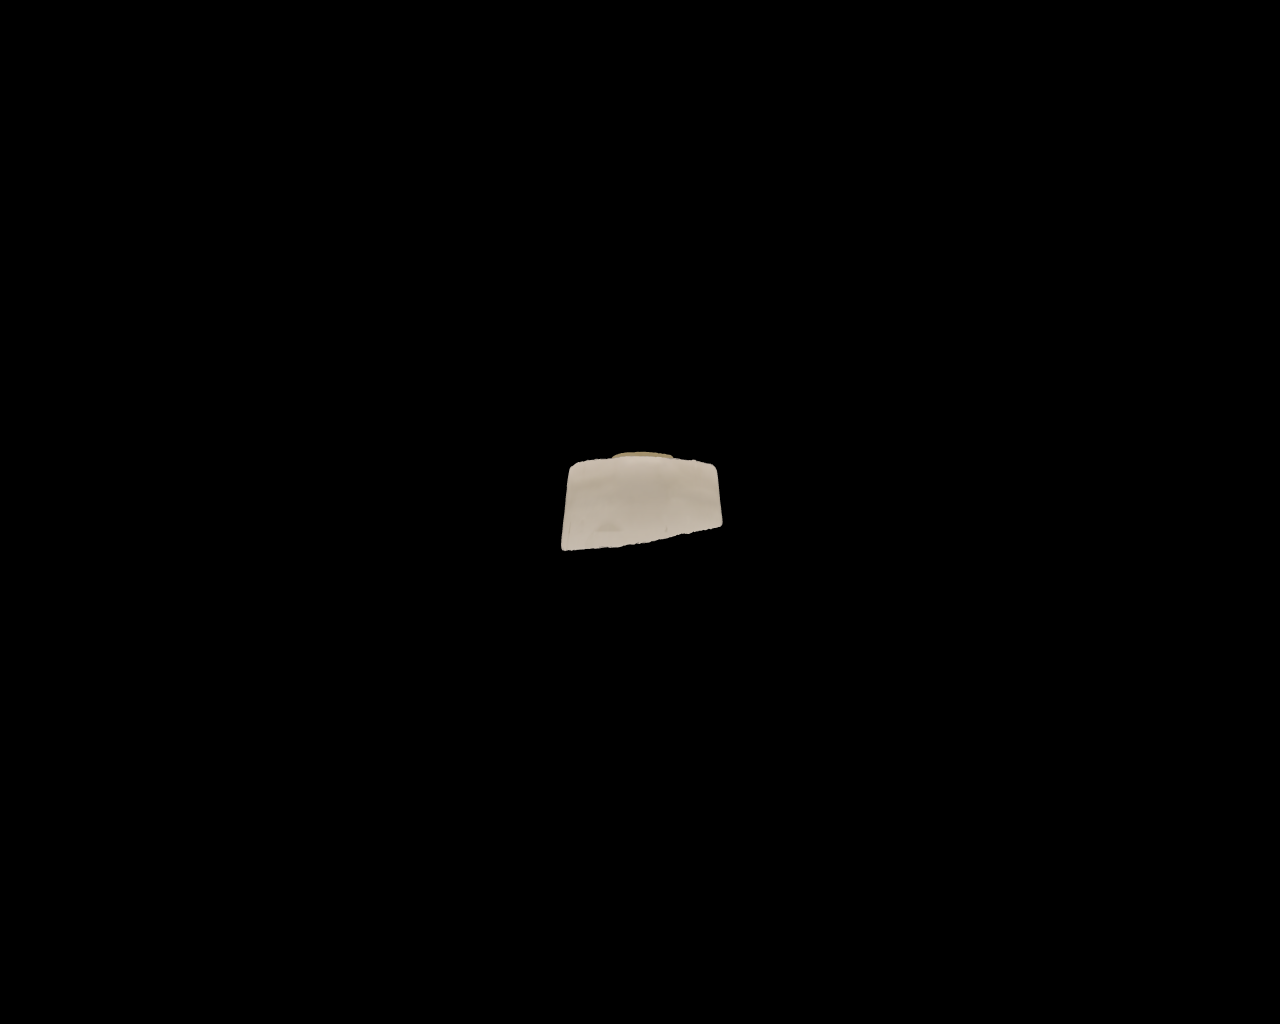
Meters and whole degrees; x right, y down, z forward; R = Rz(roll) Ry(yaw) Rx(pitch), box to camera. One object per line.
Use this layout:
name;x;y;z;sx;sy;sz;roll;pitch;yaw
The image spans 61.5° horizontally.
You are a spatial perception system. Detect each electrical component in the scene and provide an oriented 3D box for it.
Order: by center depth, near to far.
electrical component;0.001;-0.003;0.650;0.099;0.064;0.099;0;-7;0
